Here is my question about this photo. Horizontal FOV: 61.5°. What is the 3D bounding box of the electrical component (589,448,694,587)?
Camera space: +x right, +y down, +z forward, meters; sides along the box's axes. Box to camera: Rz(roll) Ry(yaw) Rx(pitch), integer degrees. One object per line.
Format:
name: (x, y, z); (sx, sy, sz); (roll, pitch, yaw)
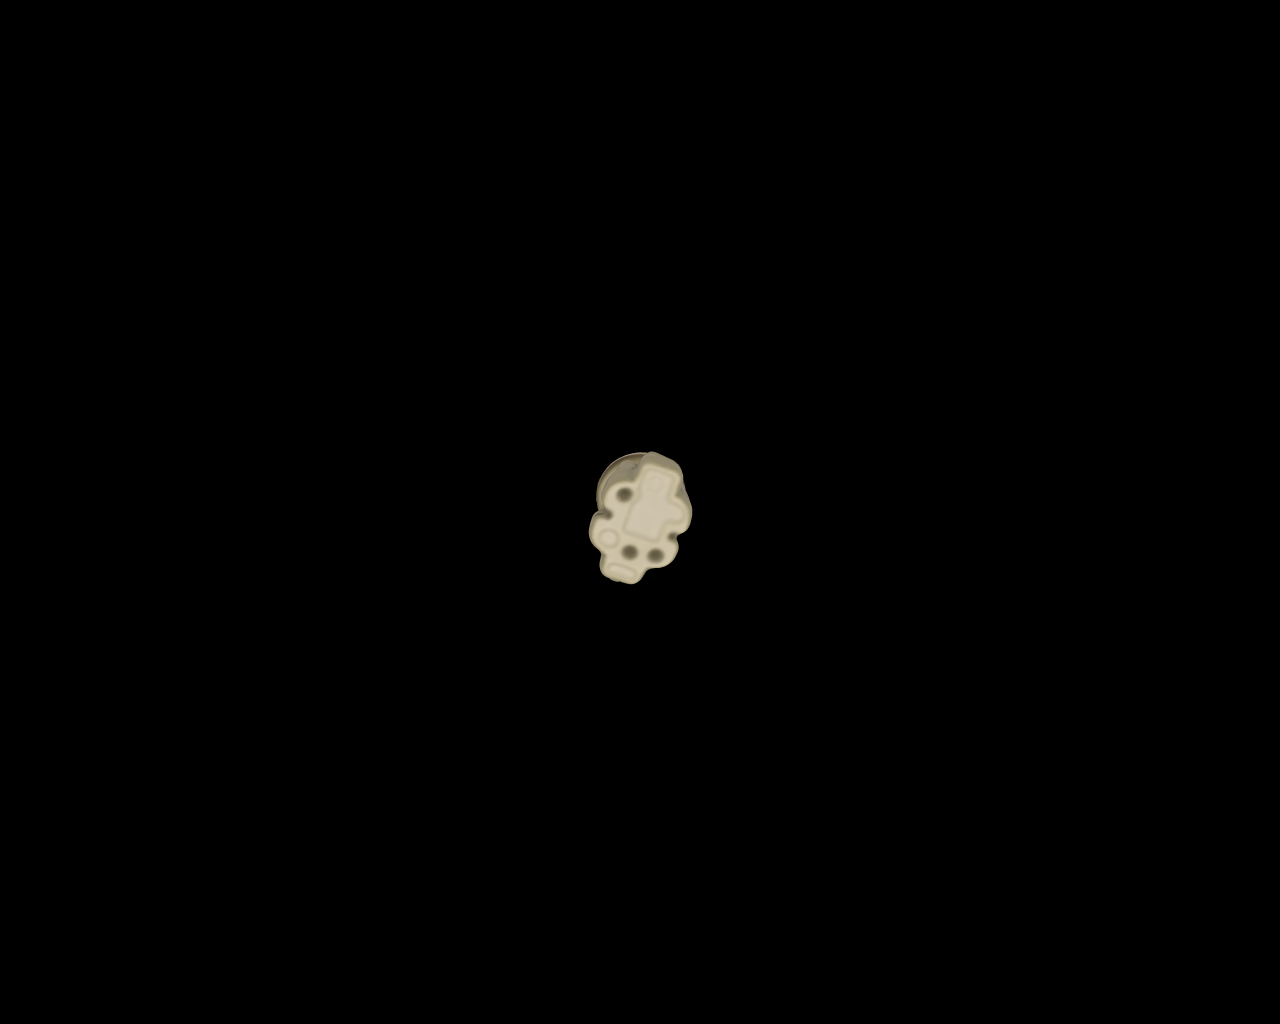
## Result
electrical component: (0.001, -0.003, 0.650); (0.058, 0.078, 0.057); (19, 20, -7)
